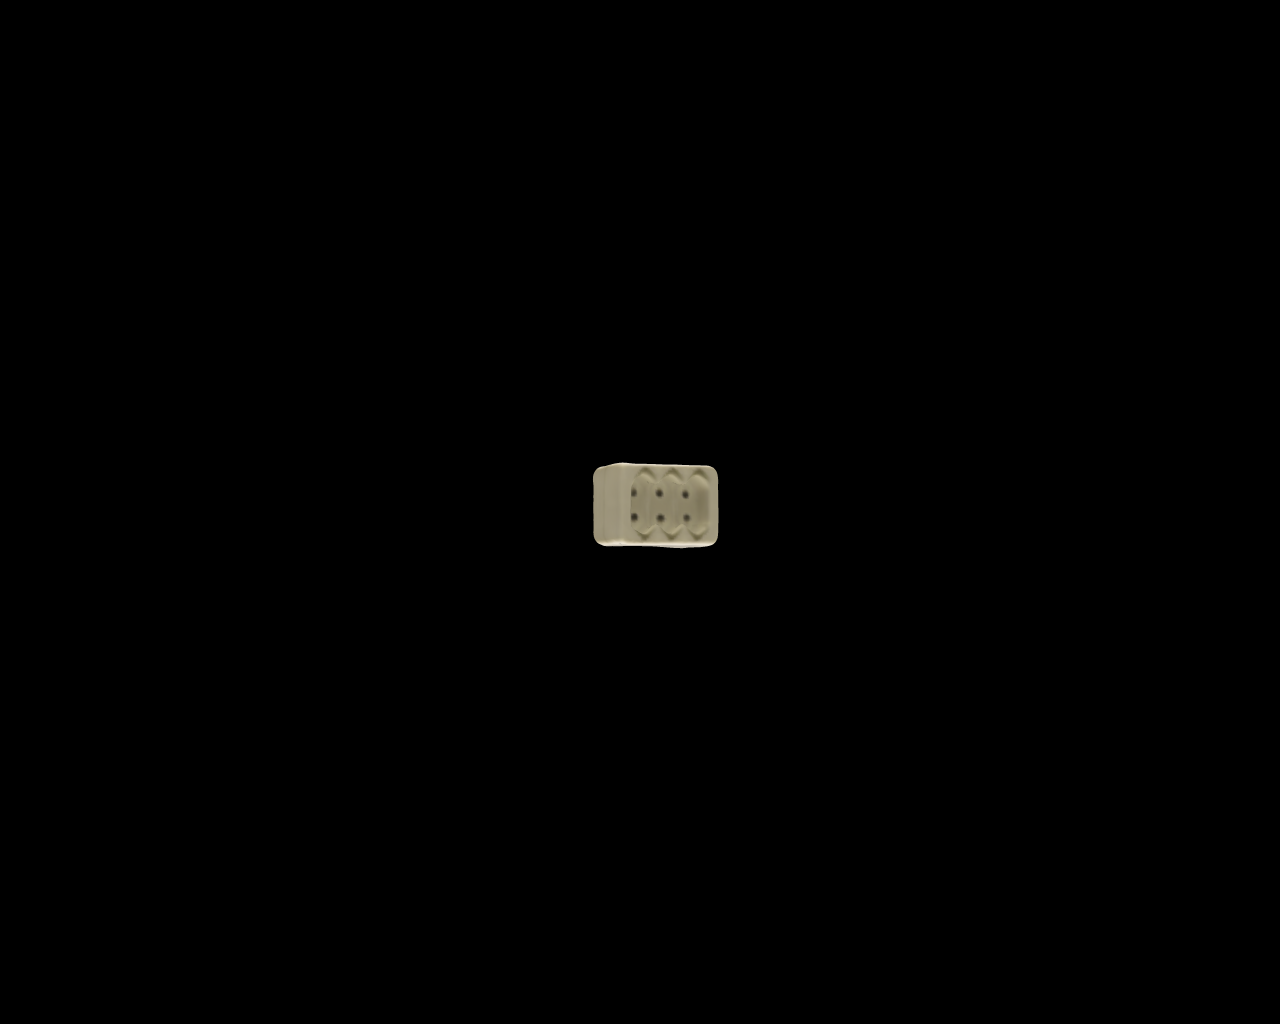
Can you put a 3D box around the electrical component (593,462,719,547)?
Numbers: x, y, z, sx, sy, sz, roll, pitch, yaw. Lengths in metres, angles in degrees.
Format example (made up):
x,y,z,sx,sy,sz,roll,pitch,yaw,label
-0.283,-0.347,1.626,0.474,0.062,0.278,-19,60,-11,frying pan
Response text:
x,y,z,sx,sy,sz,roll,pitch,yaw,label
0.001,-0.003,0.650,0.066,0.047,0.076,2,-3,-27,electrical component
